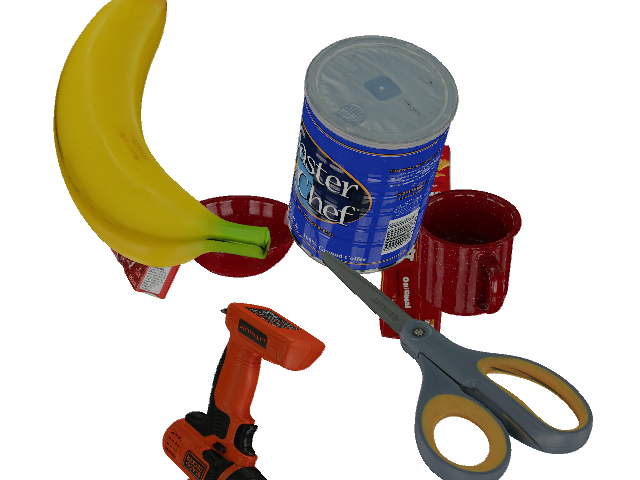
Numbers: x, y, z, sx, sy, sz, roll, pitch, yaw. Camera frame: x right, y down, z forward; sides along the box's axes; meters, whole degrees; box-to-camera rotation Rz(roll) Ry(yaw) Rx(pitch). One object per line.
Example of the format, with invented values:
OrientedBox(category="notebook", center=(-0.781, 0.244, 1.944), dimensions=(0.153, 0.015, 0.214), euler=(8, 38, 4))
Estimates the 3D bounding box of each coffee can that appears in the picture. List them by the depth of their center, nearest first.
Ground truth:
OrientedBox(category="coffee can", center=(0.033, -0.058, 0.756), dimensions=(0.102, 0.103, 0.140), euler=(0, -38, -8))

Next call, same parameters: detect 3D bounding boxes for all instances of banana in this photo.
OrientedBox(category="banana", center=(-0.082, -0.050, 0.463), dimensions=(0.069, 0.037, 0.198), euler=(-7, 46, -19))

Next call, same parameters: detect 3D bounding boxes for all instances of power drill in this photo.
OrientedBox(category="power drill", center=(-0.064, 0.166, 1.004), dimensions=(0.057, 0.188, 0.185), euler=(14, 12, -47))

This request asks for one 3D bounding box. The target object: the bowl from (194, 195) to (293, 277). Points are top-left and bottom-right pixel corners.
OrientedBox(category="bowl", center=(-0.102, 0.001, 1.320), dimensions=(0.162, 0.055, 0.162), euler=(1, 27, -1))

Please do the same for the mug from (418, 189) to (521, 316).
OrientedBox(category="mug", center=(0.133, 0.019, 0.940), dimensions=(0.093, 0.081, 0.117), euler=(-13, 36, -16))

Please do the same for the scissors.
OrientedBox(category="scissors", center=(0.047, 0.067, 0.572), dimensions=(0.202, 0.016, 0.096), euler=(26, 47, 34))

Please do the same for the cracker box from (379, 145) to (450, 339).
OrientedBox(category="cracker box", center=(0.110, -0.004, 1.218), dimensions=(0.072, 0.164, 0.213), euler=(4, 22, 6))

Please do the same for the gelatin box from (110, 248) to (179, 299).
OrientedBox(category="gelatin box", center=(-0.135, -0.005, 0.860), dimensions=(0.030, 0.073, 0.089), euler=(20, 14, -31))
